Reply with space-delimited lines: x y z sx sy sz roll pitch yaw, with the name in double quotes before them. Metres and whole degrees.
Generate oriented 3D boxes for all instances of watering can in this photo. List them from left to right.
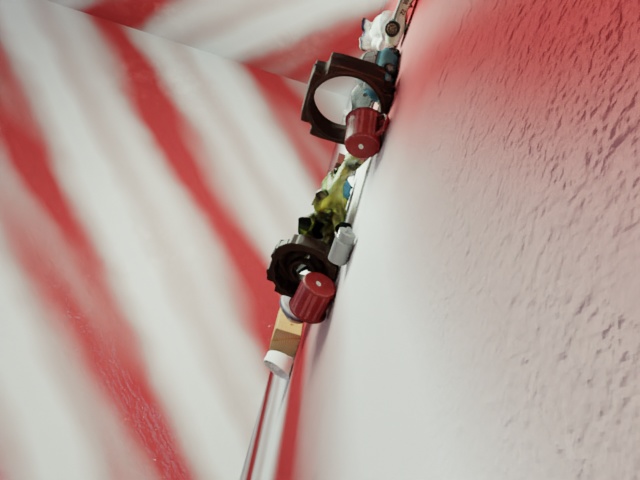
"watering can" -0.050 0.154 1.532 0.354 0.104 0.220 -101 26 -62

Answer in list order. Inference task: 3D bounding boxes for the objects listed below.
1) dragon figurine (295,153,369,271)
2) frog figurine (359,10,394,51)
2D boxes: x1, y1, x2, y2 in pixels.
"dragon figurine" 0.004 -0.067 1.336 0.403 0.122 0.248 -53 13 29
"frog figurine" 0.202 -0.617 1.515 0.159 0.121 0.140 -7 50 47
